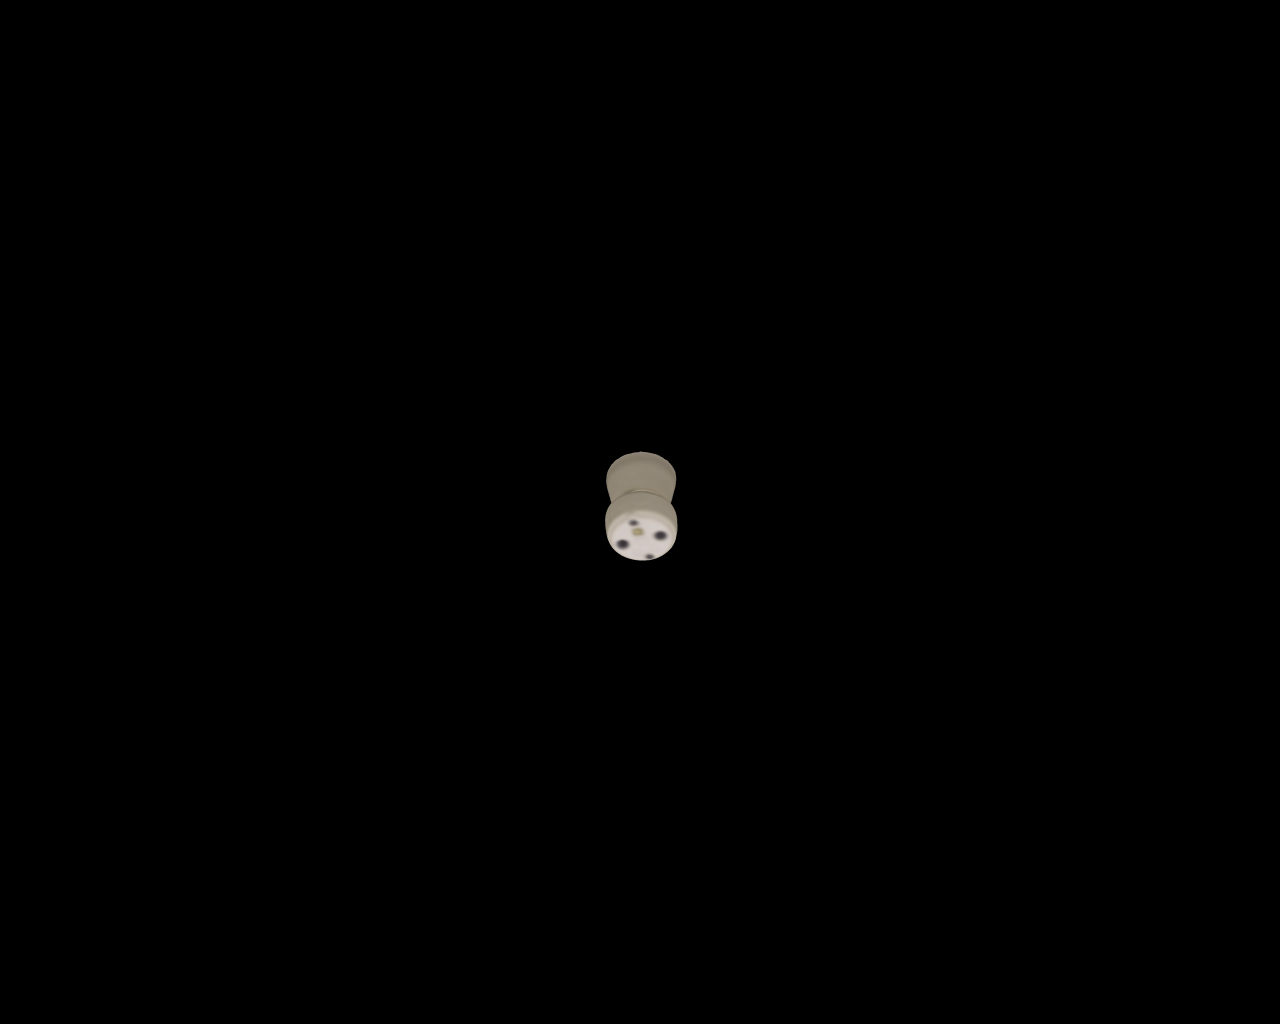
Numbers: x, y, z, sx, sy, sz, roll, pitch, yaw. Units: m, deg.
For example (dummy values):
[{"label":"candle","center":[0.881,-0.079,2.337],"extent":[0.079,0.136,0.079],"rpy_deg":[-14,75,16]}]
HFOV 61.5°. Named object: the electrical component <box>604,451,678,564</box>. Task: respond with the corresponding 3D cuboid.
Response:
[{"label":"electrical component","center":[0.001,-0.003,0.650],"extent":[0.045,0.044,0.055],"rpy_deg":[0,44,0]}]
